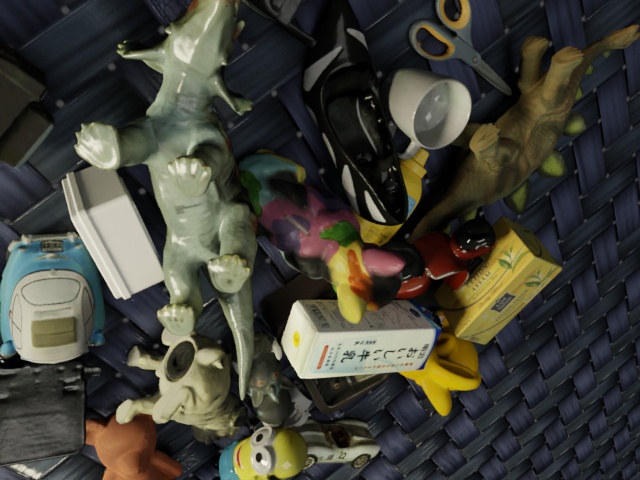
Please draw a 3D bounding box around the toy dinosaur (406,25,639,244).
[{"bbox_3d":[0.251,-0.113,0.757,0.471,0.105,0.198,-41,134,13],"label":"toy dinosaur"}]

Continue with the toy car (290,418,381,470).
[{"bbox_3d":[0.014,0.345,0.920,0.201,0.074,0.056,15,113,-34],"label":"toy car"}]

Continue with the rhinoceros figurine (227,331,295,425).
[{"bbox_3d":[-0.084,0.193,0.755,0.073,0.112,0.190,-21,134,-13],"label":"rhinoceros figurine"}]

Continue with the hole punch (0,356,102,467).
[{"bbox_3d":[-0.342,0.196,0.645,0.142,0.092,0.115,2,86,-26],"label":"hole punch"}]

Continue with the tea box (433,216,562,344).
[{"bbox_3d":[0.258,0.062,0.799,0.068,0.098,0.169,18,120,-29],"label":"tea box"}]

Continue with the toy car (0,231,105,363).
[{"bbox_3d":[-0.286,0.076,0.582,0.109,0.103,0.161,-2,120,-28],"label":"toy car"}]

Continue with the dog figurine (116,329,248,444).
[{"bbox_3d":[-0.139,0.198,0.707,0.172,0.121,0.190,-16,144,36],"label":"dog figurine"}]

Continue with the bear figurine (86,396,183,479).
[{"bbox_3d":[-0.247,0.321,0.735,0.120,0.132,0.195,-16,130,-25],"label":"bear figurine"}]

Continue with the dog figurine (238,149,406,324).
[{"bbox_3d":[-0.001,-0.002,0.614,0.108,0.219,0.191,-51,129,3],"label":"dog figurine"}]

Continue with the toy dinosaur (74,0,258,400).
[{"bbox_3d":[-0.115,-0.045,0.541,0.131,0.192,0.404,1,123,9],"label":"toy dinosaur"}]

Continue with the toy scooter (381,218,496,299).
[{"bbox_3d":[0.155,0.039,0.755,0.184,0.075,0.135,-19,152,-2],"label":"toy scooter"}]

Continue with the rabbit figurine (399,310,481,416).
[{"bbox_3d":[0.173,0.197,0.861,0.173,0.162,0.122,23,115,-42],"label":"rabbit figurine"}]

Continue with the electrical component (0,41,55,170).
[{"bbox_3d":[-0.312,-0.126,0.476,0.115,0.058,0.134,-48,128,7],"label":"electrical component"}]

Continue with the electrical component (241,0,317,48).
[{"bbox_3d":[-0.045,-0.244,0.537,0.119,0.075,0.047,23,106,-32],"label":"electrical component"}]

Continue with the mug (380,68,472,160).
[{"bbox_3d":[0.115,-0.156,0.654,0.081,0.107,0.109,11,116,-32],"label":"mug"}]

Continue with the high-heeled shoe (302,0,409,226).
[{"bbox_3d":[0.049,-0.135,0.607,0.086,0.145,0.248,-21,128,-17],"label":"high-heeled shoe"}]

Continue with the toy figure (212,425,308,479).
[{"bbox_3d":[-0.094,0.333,0.816,0.089,0.082,0.180,0,149,-44],"label":"toy figure"}]

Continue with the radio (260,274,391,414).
[{"bbox_3d":[0.012,0.150,0.802,0.131,0.073,0.229,-31,126,-10],"label":"radio"}]

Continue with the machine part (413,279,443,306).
[{"bbox_3d":[0.166,0.084,0.870,0.139,0.039,0.084,-19,130,-19],"label":"machine part"}]
